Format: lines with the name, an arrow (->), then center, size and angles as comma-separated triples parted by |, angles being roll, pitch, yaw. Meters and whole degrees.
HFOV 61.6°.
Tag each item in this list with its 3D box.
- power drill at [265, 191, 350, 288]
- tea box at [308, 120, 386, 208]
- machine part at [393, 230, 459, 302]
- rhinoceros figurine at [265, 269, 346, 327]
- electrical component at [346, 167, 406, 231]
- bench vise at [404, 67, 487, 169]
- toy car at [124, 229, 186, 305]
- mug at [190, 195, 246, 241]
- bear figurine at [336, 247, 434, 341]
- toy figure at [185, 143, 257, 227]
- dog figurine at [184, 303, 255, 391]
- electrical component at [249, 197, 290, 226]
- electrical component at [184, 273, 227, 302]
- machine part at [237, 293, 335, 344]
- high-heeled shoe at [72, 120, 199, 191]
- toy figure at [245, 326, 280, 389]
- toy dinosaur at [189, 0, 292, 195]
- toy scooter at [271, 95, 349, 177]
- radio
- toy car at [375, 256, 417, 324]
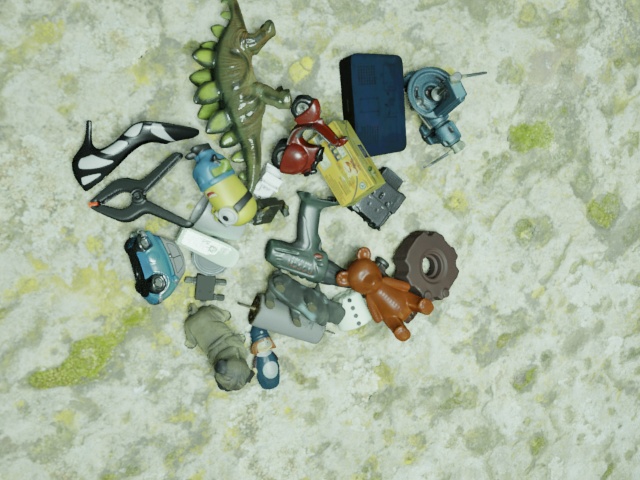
power drill -> -0.003, -0.004, 1.242 | 0.232, 0.086, 0.207 | 12, 102, -17
tea box -> 0.055, -0.168, 1.185 | 0.098, 0.068, 0.169 | -33, 84, 31
machine part -> 0.264, 0.064, 1.319 | 0.179, 0.056, 0.179 | 3, 84, -29
rhinoceros figurine -> -0.033, 0.137, 1.205 | 0.190, 0.112, 0.073 | 28, 114, -5
electrical component -> 0.134, -0.106, 1.275 | 0.115, 0.058, 0.134 | 37, 87, -21
bench vise -> 0.273, -0.300, 1.205 | 0.129, 0.240, 0.223 | -21, 88, -10
toy car -> -0.341, 0.050, 1.134 | 0.103, 0.109, 0.161 | -17, 92, -37
mug -> -0.212, -0.052, 1.169 | 0.107, 0.081, 0.109 | 34, 73, -28
bear figurine -> 0.142, 0.117, 1.219 | 0.120, 0.132, 0.195 | -46, 116, -5
toy figure -> -0.196, -0.110, 1.081 | 0.089, 0.082, 0.180 | -29, 95, -13
dog figurine -> -0.220, 0.222, 1.142 | 0.172, 0.191, 0.121 | 41, 85, -17
electrical component -> -0.115, -0.059, 1.162 | 0.102, 0.045, 0.078 | -9, 143, -49
electrical component -> -0.257, 0.107, 1.201 | 0.094, 0.021, 0.063 | 7, 96, -19
machine part -> -0.074, 0.182, 1.240 | 0.243, 0.079, 0.079 | 21, 91, -18
high-heeled shoe -> -0.373, -0.170, 1.097 | 0.249, 0.086, 0.145 | 0, 103, -14
toy figure -> -0.128, 0.267, 1.249 | 0.064, 0.058, 0.154 | -25, 108, -54
toy dinosaur -> -0.166, -0.301, 1.132 | 0.199, 0.105, 0.470 | -13, 94, -9
toy scooter -> -0.018, -0.203, 1.137 | 0.135, 0.075, 0.183 | 27, 121, 1
radio -> 0.124, -0.307, 1.235 | 0.131, 0.073, 0.229 | -8, 102, -17
toy car -> 0.173, 0.130, 1.325 | 0.089, 0.053, 0.202 | -45, 107, -10
